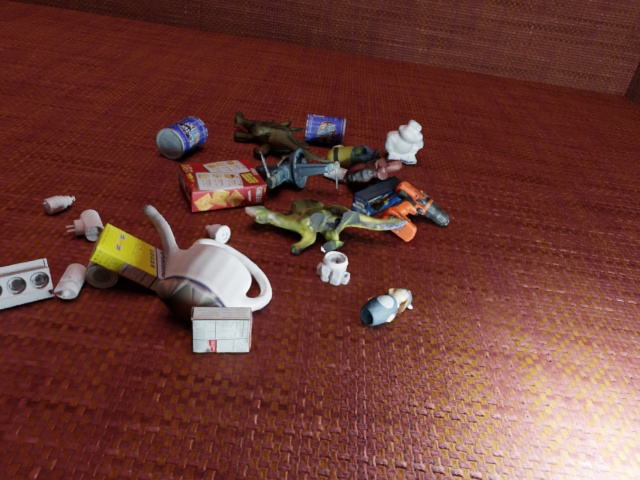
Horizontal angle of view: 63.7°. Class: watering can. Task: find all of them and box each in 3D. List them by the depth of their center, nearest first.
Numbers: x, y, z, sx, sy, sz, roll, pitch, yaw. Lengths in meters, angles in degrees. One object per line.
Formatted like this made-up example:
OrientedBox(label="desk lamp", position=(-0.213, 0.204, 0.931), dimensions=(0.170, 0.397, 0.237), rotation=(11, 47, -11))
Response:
OrientedBox(label="watering can", position=(-0.268, 0.061, 1.085), dimensions=(0.347, 0.102, 0.229), rotation=(30, 32, -2))

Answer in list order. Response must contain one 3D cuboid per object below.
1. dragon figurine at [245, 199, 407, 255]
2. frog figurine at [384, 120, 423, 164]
OrientedBox(label="dragon figurine", position=(0.004, -0.070, 1.390), dimensions=(0.411, 0.120, 0.247), rotation=(-4, 27, -21))
OrientedBox(label="frog figurine", position=(0.303, -0.361, 1.844), dimensions=(0.138, 0.156, 0.125), rotation=(17, 32, 12))
